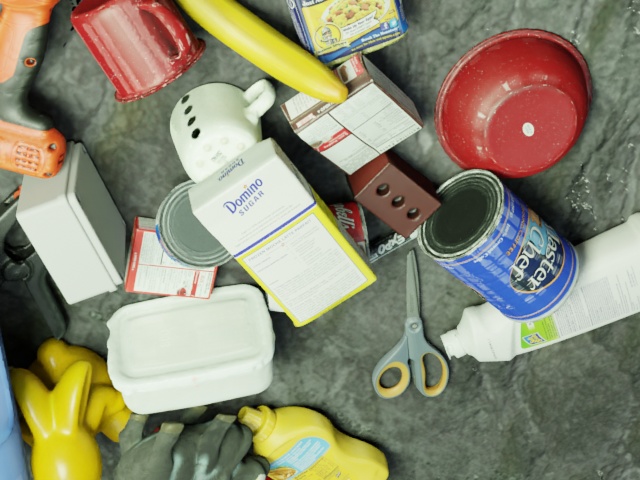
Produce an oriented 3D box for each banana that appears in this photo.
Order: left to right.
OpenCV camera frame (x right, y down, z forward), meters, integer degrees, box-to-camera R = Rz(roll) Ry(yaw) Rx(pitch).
[{"bbox_3d":[-0.062,-0.177,0.923,0.197,0.069,0.037,35,98,-8],"label":"banana"}]

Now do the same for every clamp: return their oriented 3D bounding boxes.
[{"bbox_3d":[-0.305,0.029,1.030,0.120,0.039,0.171,-8,119,-26],"label":"clamp"}]

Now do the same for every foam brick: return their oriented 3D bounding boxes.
[{"bbox_3d":[0.072,-0.049,1.053,0.078,0.051,0.053,35,109,-28],"label":"foam brick"}]

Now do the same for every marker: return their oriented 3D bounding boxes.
[{"bbox_3d":[0.075,0.001,1.105,0.121,0.020,0.020,-30,123,8],"label":"marker"}]

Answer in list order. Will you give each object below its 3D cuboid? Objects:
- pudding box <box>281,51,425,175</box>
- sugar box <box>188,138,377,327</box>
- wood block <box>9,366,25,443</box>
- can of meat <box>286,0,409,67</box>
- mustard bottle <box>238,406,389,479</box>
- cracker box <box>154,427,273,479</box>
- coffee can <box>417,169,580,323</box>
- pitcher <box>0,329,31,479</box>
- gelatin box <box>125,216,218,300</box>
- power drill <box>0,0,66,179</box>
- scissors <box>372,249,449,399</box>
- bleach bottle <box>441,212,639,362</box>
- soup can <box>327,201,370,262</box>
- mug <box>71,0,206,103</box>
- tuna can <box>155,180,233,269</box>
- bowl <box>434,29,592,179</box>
[{"bbox_3d":[0.032,-0.114,0.983,0.090,0.039,0.113,-33,151,17],"label":"pudding box"},{"bbox_3d":[-0.032,-0.004,0.978,0.093,0.048,0.176,-32,124,9],"label":"sugar box"},{"bbox_3d":[-0.414,0.199,1.089,0.206,0.090,0.091,-6,122,-7],"label":"wood block"},{"bbox_3d":[0.022,-0.209,0.939,0.102,0.057,0.084,-19,126,2],"label":"can of meat"},{"bbox_3d":[-0.018,0.240,1.213,0.096,0.058,0.191,-40,121,22],"label":"mustard bottle"},{"bbox_3d":[-0.174,0.335,1.234,0.164,0.072,0.214,29,113,-25],"label":"cracker box"},{"bbox_3d":[0.180,0.008,1.071,0.103,0.103,0.140,-43,127,16],"label":"coffee can"},{"bbox_3d":[-0.332,0.138,0.956,0.145,0.149,0.243,-10,109,-3],"label":"pitcher"},{"bbox_3d":[-0.146,0.018,1.065,0.089,0.030,0.073,6,119,-15],"label":"gelatin box"},{"bbox_3d":[-0.296,-0.154,0.900,0.184,0.057,0.188,15,117,-3],"label":"power drill"},{"bbox_3d":[0.086,0.104,1.174,0.096,0.016,0.201,-22,123,2],"label":"scissors"},{"bbox_3d":[0.249,0.064,1.155,0.251,0.068,0.102,-22,123,6],"label":"bleach bottle"},{"bbox_3d":[-0.007,0.001,1.060,0.102,0.068,0.068,-9,123,-5],"label":"soup can"},{"bbox_3d":[-0.150,-0.175,0.896,0.093,0.117,0.081,-44,120,-22],"label":"mug"},{"bbox_3d":[-0.114,-0.015,1.023,0.086,0.034,0.086,1,85,-15],"label":"tuna can"},{"bbox_3d":[0.195,-0.119,1.032,0.162,0.055,0.162,-5,122,-8],"label":"bowl"}]
